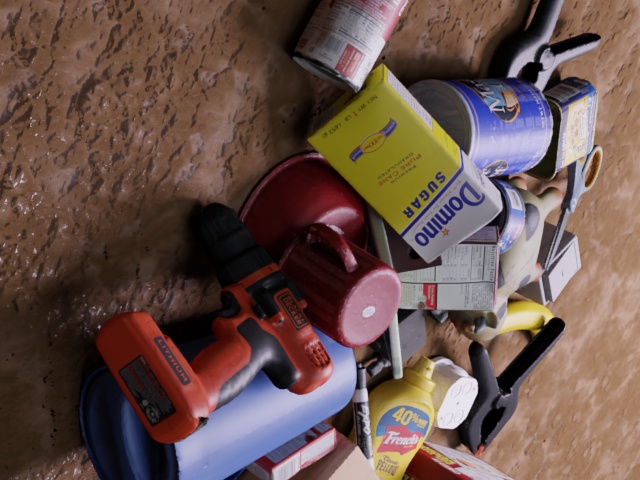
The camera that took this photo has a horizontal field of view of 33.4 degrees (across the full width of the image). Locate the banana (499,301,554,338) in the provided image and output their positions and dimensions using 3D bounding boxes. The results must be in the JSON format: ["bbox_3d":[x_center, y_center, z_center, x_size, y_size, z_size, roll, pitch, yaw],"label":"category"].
[{"bbox_3d":[0.259,0.110,1.375,0.197,0.037,0.069,20,96,-51],"label":"banana"}]

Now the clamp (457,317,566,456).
[{"bbox_3d":[0.219,0.192,1.361,0.164,0.036,0.210,-2,124,-40],"label":"clamp"}]

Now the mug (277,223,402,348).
[{"bbox_3d":[0.016,0.035,0.941,0.093,0.082,0.117,-34,134,-26],"label":"mug"}]

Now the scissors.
[{"bbox_3d":[0.302,-0.063,1.298,0.201,0.016,0.096,-52,134,-37],"label":"scissors"}]

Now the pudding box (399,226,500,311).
[{"bbox_3d":[0.133,0.030,1.139,0.039,0.113,0.090,-84,173,-58],"label":"pudding box"}]

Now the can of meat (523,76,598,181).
[{"bbox_3d":[0.276,-0.131,1.236,0.083,0.058,0.102,-28,130,-36],"label":"can of meat"}]

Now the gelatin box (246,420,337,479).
[{"bbox_3d":[-0.039,0.203,1.078,0.089,0.073,0.030,-27,129,-35],"label":"gelatin box"}]

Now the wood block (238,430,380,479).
[{"bbox_3d":[-0.043,0.291,1.113,0.206,0.090,0.090,-47,139,-16],"label":"wood block"}]

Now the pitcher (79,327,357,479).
[{"bbox_3d":[-0.084,0.152,0.963,0.242,0.149,0.145,-17,80,-44],"label":"pitcher"}]

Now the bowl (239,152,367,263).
[{"bbox_3d":[-0.007,0.001,1.009,0.161,0.055,0.162,-25,129,-36],"label":"bowl"}]

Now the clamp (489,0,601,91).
[{"bbox_3d":[0.244,-0.201,1.172,0.120,0.039,0.171,38,89,-38],"label":"clamp"}]

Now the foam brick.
[{"bbox_3d":[0.092,-0.012,1.075,0.051,0.053,0.078,-56,135,-81],"label":"foam brick"}]

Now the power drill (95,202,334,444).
[{"bbox_3d":[-0.088,0.066,0.862,0.057,0.184,0.187,-39,171,40],"label":"power drill"}]

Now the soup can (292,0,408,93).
[{"bbox_3d":[0.028,-0.188,0.924,0.068,0.069,0.102,28,91,-51],"label":"soup can"}]

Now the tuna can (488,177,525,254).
[{"bbox_3d":[0.180,-0.027,1.170,0.033,0.086,0.086,8,105,-48],"label":"tuna can"}]

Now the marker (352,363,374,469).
[{"bbox_3d":[0.046,0.195,1.176,0.020,0.020,0.121,-7,93,-45],"label":"marker"}]

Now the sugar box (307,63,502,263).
[{"bbox_3d":[0.079,-0.067,0.983,0.093,0.048,0.176,-37,111,23],"label":"sugar box"}]

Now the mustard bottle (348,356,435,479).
[{"bbox_3d":[0.079,0.221,1.228,0.096,0.058,0.191,29,89,-37],"label":"mustard bottle"}]

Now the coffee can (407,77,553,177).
[{"bbox_3d":[0.153,-0.112,1.077,0.140,0.103,0.103,-10,119,-44],"label":"coffee can"}]

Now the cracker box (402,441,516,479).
[{"bbox_3d":[0.186,0.317,1.318,0.213,0.164,0.072,25,91,-51],"label":"cracker box"}]
